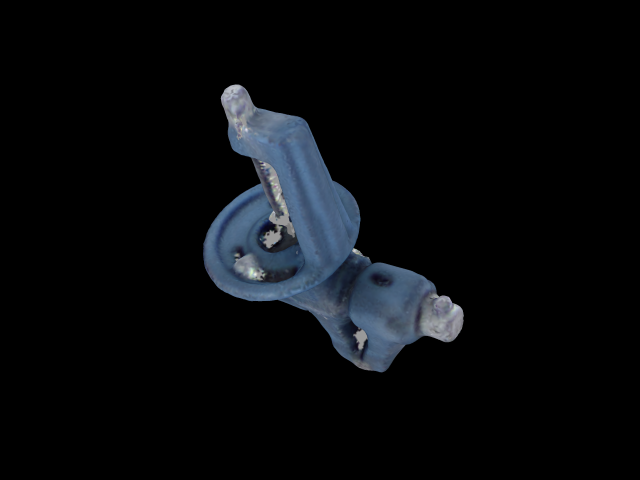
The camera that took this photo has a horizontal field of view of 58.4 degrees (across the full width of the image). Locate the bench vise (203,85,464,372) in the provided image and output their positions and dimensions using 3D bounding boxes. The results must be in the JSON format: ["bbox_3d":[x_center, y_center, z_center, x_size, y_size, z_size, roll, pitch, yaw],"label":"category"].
[{"bbox_3d":[0.007,-0.008,0.407,0.207,0.220,0.121,10,57,7],"label":"bench vise"}]
